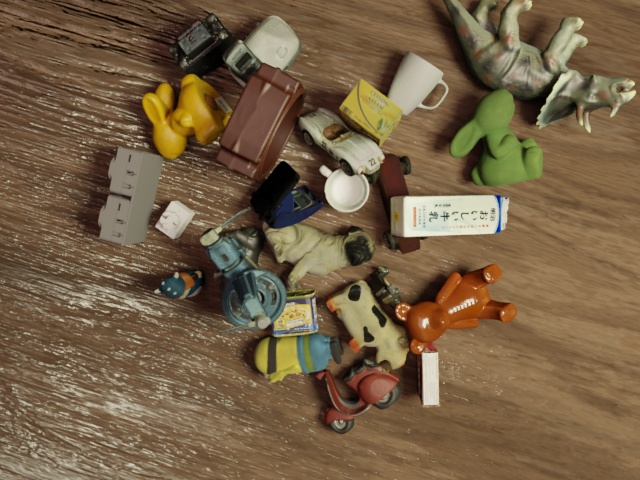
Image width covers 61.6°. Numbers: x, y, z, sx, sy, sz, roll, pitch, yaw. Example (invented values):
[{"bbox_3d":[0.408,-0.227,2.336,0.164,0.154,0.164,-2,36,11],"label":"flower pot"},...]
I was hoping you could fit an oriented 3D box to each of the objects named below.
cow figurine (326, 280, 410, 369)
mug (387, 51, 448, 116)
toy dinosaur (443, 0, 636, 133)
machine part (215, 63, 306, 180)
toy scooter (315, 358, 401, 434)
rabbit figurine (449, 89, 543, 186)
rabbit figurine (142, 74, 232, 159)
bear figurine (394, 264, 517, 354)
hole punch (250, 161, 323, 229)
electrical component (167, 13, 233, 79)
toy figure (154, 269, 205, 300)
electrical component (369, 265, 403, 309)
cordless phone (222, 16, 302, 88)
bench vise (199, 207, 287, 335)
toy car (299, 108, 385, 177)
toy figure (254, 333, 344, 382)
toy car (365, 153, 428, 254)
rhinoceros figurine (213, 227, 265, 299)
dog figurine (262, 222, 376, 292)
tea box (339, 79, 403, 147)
[{"bbox_3d":[0.111,0.172,1.088,0.127,0.085,0.195,-31,88,9],"label":"cow figurine"},{"bbox_3d":[0.186,-0.292,1.045,0.109,0.081,0.107,33,109,-5],"label":"mug"},{"bbox_3d":[0.367,-0.335,1.008,0.405,0.131,0.192,23,96,9],"label":"toy dinosaur"},{"bbox_3d":[-0.105,-0.215,1.011,0.087,0.201,0.201,29,97,0],"label":"machine part"},{"bbox_3d":[0.068,0.304,1.107,0.184,0.075,0.135,-36,90,12],"label":"toy scooter"},{"bbox_3d":[0.331,-0.196,1.020,0.159,0.121,0.170,-9,110,27],"label":"rabbit figurine"},{"bbox_3d":[-0.277,-0.233,1.066,0.173,0.122,0.162,-35,110,31],"label":"rabbit figurine"},{"bbox_3d":[0.251,0.133,1.020,0.196,0.132,0.120,-22,92,-28],"label":"bear figurine"},{"bbox_3d":[-0.068,-0.076,1.053,0.116,0.142,0.092,-47,125,6],"label":"hole punch"},{"bbox_3d":[-0.226,-0.373,1.042,0.115,0.134,0.058,-37,91,9],"label":"electrical component"},{"bbox_3d":[-0.274,0.088,1.076,0.058,0.154,0.064,23,96,5],"label":"toy figure"},{"bbox_3d":[0.135,0.096,1.073,0.078,0.102,0.045,39,105,-20],"label":"electrical component"},{"bbox_3d":[-0.118,-0.362,1.008,0.089,0.184,0.146,45,97,4],"label":"cordless phone"},{"bbox_3d":[-0.134,0.081,0.968,0.129,0.241,0.223,-24,112,-7],"label":"bench vise"},{"bbox_3d":[0.039,-0.189,1.032,0.073,0.056,0.202,-32,55,-23],"label":"toy car"},{"bbox_3d":[-0.046,0.232,1.107,0.180,0.082,0.089,-15,82,11],"label":"toy figure"},{"bbox_3d":[0.153,-0.073,1.076,0.089,0.053,0.202,-18,95,-14],"label":"toy car"},{"bbox_3d":[-0.161,0.066,1.110,0.112,0.073,0.190,8,94,-7],"label":"rhinoceros figurine"},{"bbox_3d":[-0.002,-0.001,1.084,0.191,0.121,0.172,-28,95,-8],"label":"dog figurine"},{"bbox_3d":[0.096,-0.233,1.008,0.098,0.169,0.068,38,98,-1],"label":"tea box"}]
